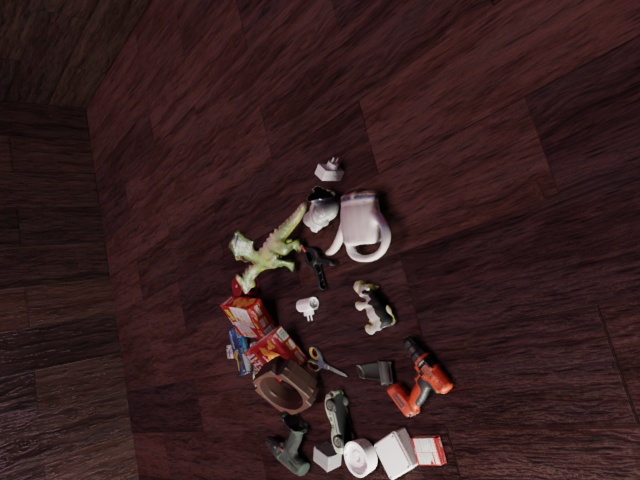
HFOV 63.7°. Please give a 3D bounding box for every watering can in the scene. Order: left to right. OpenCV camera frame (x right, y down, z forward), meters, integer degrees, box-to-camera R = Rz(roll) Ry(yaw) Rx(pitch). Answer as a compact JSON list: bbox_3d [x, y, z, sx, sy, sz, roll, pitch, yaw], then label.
[{"bbox_3d":[0.102,-0.044,1.606,0.346,0.104,0.225,-5,88,59],"label":"watering can"}]

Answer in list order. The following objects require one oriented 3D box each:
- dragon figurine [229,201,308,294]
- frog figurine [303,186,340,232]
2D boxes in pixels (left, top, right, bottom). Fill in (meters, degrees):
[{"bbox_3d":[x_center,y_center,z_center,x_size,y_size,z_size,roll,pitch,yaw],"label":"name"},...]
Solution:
[{"bbox_3d":[-0.202,0.021,1.847,0.124,0.242,0.402,-121,42,-54],"label":"dragon figurine"},{"bbox_3d":[0.005,-0.086,1.708,0.140,0.123,0.156,-95,5,-57],"label":"frog figurine"}]
